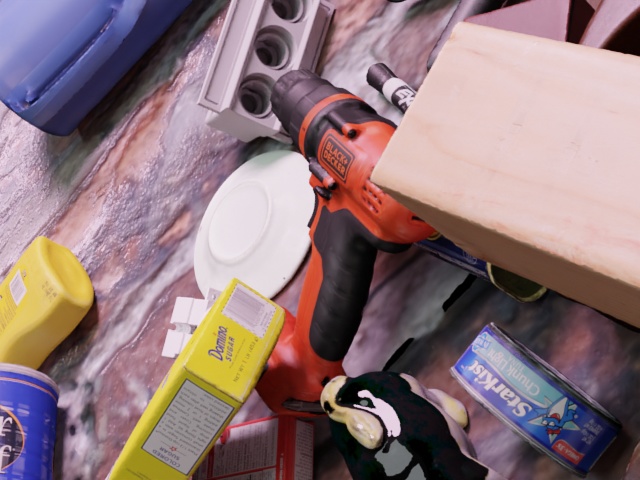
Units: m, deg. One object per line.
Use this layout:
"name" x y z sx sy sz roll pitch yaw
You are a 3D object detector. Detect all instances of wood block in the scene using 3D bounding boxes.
"wood block" 0.133 -0.017 0.442 0.206 0.090 0.090 26 86 49

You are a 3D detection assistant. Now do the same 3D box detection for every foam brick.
"foam brick" 0.131 -0.111 0.652 0.078 0.051 0.053 -7 64 42

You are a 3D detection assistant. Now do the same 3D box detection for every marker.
"marker" 0.065 -0.090 0.728 0.020 0.020 0.121 -50 43 10

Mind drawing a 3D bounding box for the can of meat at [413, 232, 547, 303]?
"can of meat" 0.106 -0.026 0.626 0.084 0.057 0.102 27 87 50

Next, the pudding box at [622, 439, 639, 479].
"pudding box" 0.185 0.119 0.480 0.090 0.039 0.113 18 81 48

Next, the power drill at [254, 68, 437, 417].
"power drill" -0.004 0.001 0.670 0.185 0.057 0.188 49 127 51

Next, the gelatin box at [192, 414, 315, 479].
"gelatin box" -0.045 0.156 0.687 0.089 0.030 0.073 -20 56 37

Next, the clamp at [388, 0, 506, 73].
"clamp" 0.114 -0.195 0.726 0.171 0.039 0.120 -43 49 9

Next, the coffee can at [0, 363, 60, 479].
"coffee can" -0.257 0.180 0.825 0.103 0.102 0.140 -28 51 30

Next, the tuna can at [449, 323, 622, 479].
"tuna can" 0.109 0.080 0.540 0.034 0.086 0.086 -52 42 4

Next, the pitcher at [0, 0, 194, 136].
"pitcher" -0.198 -0.213 0.973 0.243 0.144 0.149 -40 77 16

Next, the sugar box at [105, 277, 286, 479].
"sugar box" -0.087 0.113 0.645 0.176 0.048 0.093 -53 6 33

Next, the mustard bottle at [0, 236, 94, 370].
"mustard bottle" -0.275 0.094 0.923 0.192 0.058 0.096 -49 42 11
